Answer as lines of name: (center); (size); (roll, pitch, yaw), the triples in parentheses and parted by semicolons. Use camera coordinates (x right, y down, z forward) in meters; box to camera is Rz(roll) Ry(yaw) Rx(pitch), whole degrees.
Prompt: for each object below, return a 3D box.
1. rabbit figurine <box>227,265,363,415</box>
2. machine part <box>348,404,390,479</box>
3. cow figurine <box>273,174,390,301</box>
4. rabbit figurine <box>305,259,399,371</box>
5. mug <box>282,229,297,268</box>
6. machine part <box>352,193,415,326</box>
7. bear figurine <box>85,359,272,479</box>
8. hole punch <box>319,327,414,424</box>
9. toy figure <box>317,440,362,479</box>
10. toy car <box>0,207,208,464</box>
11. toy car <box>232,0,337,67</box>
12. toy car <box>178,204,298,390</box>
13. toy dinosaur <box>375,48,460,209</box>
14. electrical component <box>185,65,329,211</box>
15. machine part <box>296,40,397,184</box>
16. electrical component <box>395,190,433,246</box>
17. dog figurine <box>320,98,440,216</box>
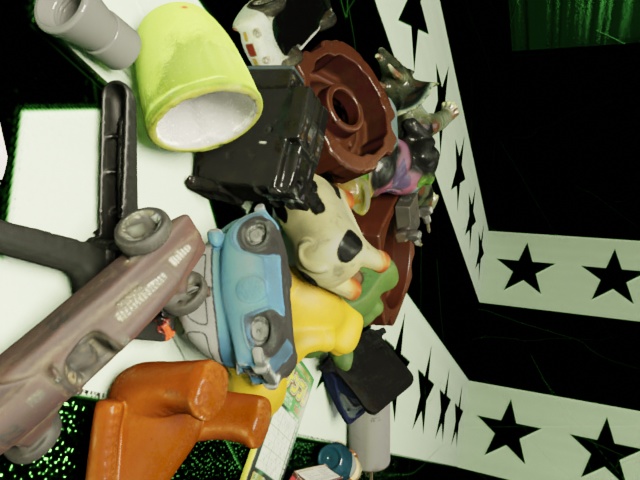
rabbit figurine: (-0.045, 0.123, 0.595); (0.173, 0.122, 0.162); (-60, 157, -9)
machine part: (0.088, 0.316, 0.958); (0.079, 0.079, 0.243); (-20, 112, -64)
cow figurine: (-0.017, -0.036, 0.580); (0.127, 0.085, 0.195); (22, 35, -48)
rabbit figurine: (0.037, 0.108, 0.772); (0.170, 0.121, 0.159); (88, 21, -53)
mug: (-0.001, -0.002, 0.679); (0.080, 0.110, 0.107); (67, 23, -68)
machine part: (0.093, 0.027, 0.912); (0.201, 0.087, 0.200); (-60, 146, -46)
bear figurine: (-0.132, 0.193, 0.397); (0.120, 0.132, 0.196); (59, 36, -47)
hole punch: (0.067, 0.217, 0.858); (0.142, 0.116, 0.092); (-26, 160, -33)
toy figure: (0.037, 0.374, 0.888); (0.064, 0.058, 0.154); (-54, 148, -15)
toy car: (-0.150, 0.061, 0.354); (0.202, 0.053, 0.089); (-43, 140, -25)
toy car: (-0.034, -0.257, 0.617); (0.202, 0.056, 0.073); (-62, 141, -44)
toy car: (-0.077, 0.055, 0.490); (0.109, 0.103, 0.162); (78, 6, -60)
toy dinosaur: (0.160, -0.145, 1.004); (0.192, 0.131, 0.404); (-21, 118, -50)
electrical component: (-0.058, -0.101, 0.519); (0.058, 0.115, 0.134); (38, 59, -67)
machine part: (0.022, -0.160, 0.677); (0.179, 0.056, 0.179); (16, 66, -40)
electrical component: (0.153, -0.035, 0.874); (0.102, 0.045, 0.078); (-47, 138, -54)
dog figurine: (0.082, -0.089, 0.794); (0.191, 0.108, 0.219); (35, 52, -19)
